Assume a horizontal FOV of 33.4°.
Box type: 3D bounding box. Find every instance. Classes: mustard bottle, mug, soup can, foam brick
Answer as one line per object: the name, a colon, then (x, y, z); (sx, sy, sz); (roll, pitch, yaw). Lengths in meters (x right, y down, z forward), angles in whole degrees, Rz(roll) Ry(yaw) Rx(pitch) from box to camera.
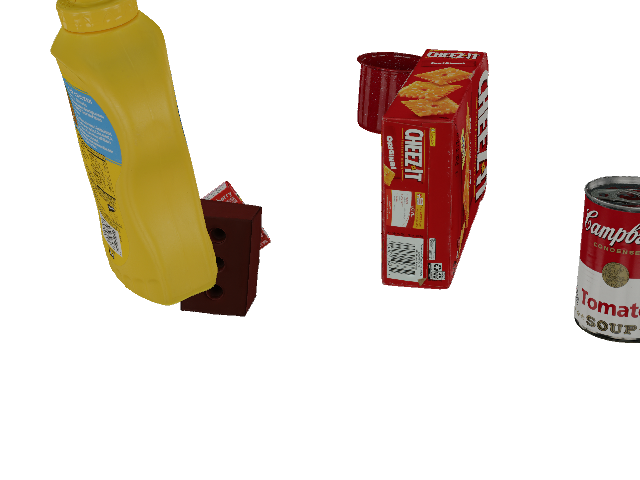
mustard bottle: (-0.107, -0.064, 0.589); (0.058, 0.191, 0.096); (-22, 35, -20)
mug: (0.094, -0.177, 1.276); (0.093, 0.081, 0.117); (20, 28, 34)
soup can: (0.217, 0.013, 0.755); (0.068, 0.102, 0.068); (0, 22, 0)
foam brick: (-0.076, 0.012, 0.824); (0.053, 0.078, 0.051); (5, 14, 6)

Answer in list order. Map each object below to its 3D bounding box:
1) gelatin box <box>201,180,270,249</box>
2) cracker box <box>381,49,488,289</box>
gelatin box: (-0.107, -0.004, 1.069); (0.089, 0.073, 0.030); (-36, 19, 1)
cracker box: (0.113, -0.074, 1.014); (0.072, 0.164, 0.213); (6, 27, 16)
